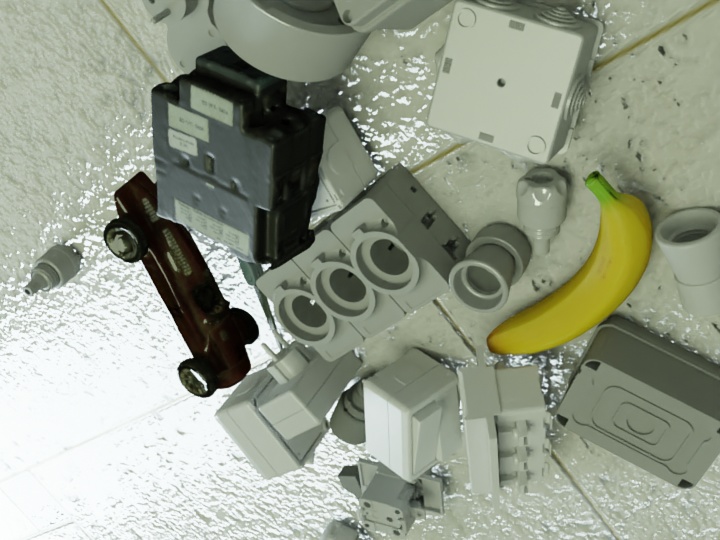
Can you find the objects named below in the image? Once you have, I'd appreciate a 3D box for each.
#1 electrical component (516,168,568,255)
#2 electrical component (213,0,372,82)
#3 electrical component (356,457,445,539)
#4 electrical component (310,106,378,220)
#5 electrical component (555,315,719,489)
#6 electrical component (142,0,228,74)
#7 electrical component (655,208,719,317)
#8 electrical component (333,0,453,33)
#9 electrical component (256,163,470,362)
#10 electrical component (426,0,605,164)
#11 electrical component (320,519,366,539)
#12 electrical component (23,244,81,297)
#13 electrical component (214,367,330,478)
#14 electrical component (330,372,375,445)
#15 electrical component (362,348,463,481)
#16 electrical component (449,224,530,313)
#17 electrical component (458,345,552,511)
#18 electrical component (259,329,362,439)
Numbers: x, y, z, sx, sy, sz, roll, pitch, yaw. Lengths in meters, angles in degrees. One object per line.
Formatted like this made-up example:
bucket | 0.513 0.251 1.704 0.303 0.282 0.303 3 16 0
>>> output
electrical component | 0.126 -0.038 0.743 0.035 0.035 0.061 12 131 23
electrical component | -0.043 -0.170 0.697 0.108 0.108 0.060 36 140 3
electrical component | 0.031 0.201 0.956 0.081 0.063 0.042 10 126 25
electrical component | -0.043 -0.075 0.801 0.096 0.061 0.061 -14 114 44
electrical component | 0.209 0.094 0.775 0.113 0.057 0.078 27 133 11
electrical component | -0.127 -0.195 0.748 0.052 0.073 0.138 1 123 30
electrical component | 0.223 -0.002 0.707 0.044 0.044 0.065 -4 125 33
electrical component | 0.014 -0.206 0.639 0.078 0.057 0.113 -27 81 41
electrical component | 0.000 0.000 0.826 0.089 0.061 0.150 48 133 -9
electrical component | 0.095 -0.121 0.675 0.100 0.048 0.099 21 117 16
electrical component | -0.010 0.275 1.050 0.062 0.048 0.048 20 131 8
electrical component | -0.289 0.003 1.000 0.035 0.061 0.035 16 130 20
electrical component | -0.077 0.143 0.978 0.061 0.061 0.096 -25 108 40
electrical component | 0.001 0.117 0.927 0.040 0.040 0.078 31 133 7
electrical component | 0.045 0.125 0.881 0.061 0.062 0.096 31 137 38
electrical component | 0.094 -0.002 0.772 0.045 0.055 0.045 16 129 20
electrical component | 0.112 0.122 0.828 0.063 0.078 0.121 -7 142 4
electrical component | -0.053 0.084 0.905 0.075 0.083 0.047 49 133 -10
